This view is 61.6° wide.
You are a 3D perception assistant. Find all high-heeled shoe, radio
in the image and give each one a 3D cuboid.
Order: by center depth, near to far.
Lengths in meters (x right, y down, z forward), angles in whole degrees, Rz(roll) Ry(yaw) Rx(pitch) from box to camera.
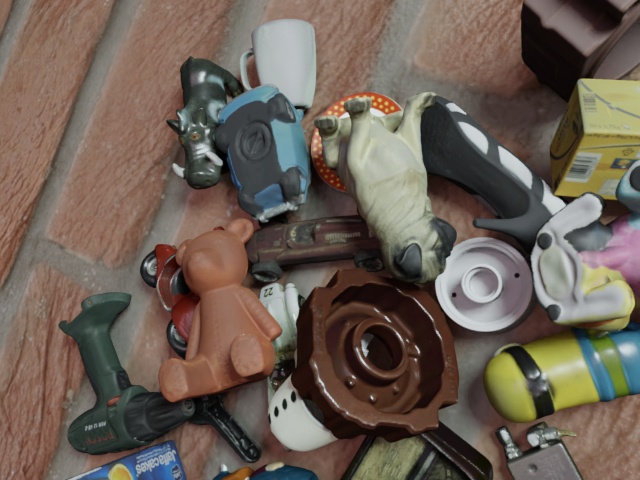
[{"bbox_3d":[0.078,0.301,0.574,0.131,0.073,0.229,31,95,23],"label":"radio"},{"bbox_3d":[0.198,-0.082,0.597,0.086,0.145,0.249,115,151,-47],"label":"high-heeled shoe"}]

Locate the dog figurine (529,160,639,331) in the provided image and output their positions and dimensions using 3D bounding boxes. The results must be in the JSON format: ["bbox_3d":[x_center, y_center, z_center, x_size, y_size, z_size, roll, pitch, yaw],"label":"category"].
[{"bbox_3d":[0.324,0.017,0.470,0.191,0.219,0.108,133,138,-52],"label":"dog figurine"}]

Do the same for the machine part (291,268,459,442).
[{"bbox_3d":[0.055,0.113,0.540,0.179,0.179,0.056,61,144,18],"label":"machine part"}]

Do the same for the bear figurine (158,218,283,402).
[{"bbox_3d":[-0.115,0.067,0.600,0.120,0.132,0.196,-17,75,9],"label":"bear figurine"}]

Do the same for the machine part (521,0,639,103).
[{"bbox_3d":[0.291,-0.232,0.495,0.201,0.201,0.087,-43,71,11],"label":"machine part"}]

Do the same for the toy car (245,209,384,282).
[{"bbox_3d":[-0.001,-0.002,0.653,0.202,0.053,0.089,-7,56,23],"label":"toy car"}]

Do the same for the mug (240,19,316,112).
[{"bbox_3d":[-0.055,-0.219,0.705,0.110,0.081,0.107,-8,88,17],"label":"mug"}]

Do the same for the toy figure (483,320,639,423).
[{"bbox_3d":[0.249,0.122,0.521,0.180,0.089,0.082,-20,67,21],"label":"toy figure"}]

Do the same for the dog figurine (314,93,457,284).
[{"bbox_3d":[0.066,-0.047,0.590,0.121,0.172,0.190,-9,92,-8],"label":"dog figurine"}]

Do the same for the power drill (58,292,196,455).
[{"bbox_3d":[-0.268,0.177,0.725,0.232,0.086,0.207,-35,74,29],"label":"power drill"}]

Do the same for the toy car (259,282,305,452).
[{"bbox_3d":[-0.037,0.150,0.654,0.074,0.056,0.201,-21,75,19],"label":"toy car"}]

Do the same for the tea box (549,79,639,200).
[{"bbox_3d":[0.313,-0.087,0.493,0.170,0.098,0.068,5,59,7],"label":"tea box"}]

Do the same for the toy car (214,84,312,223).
[{"bbox_3d":[-0.055,-0.104,0.673,0.109,0.103,0.161,-23,79,26],"label":"toy car"}]

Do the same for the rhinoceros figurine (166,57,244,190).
[{"bbox_3d":[-0.151,-0.156,0.719,0.073,0.112,0.190,-11,70,19],"label":"rhinoceros figurine"}]

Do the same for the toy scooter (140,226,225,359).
[{"bbox_3d":[-0.157,0.059,0.711,0.135,0.075,0.184,-39,65,12],"label":"toy scooter"}]

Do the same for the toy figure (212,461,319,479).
[{"bbox_3d":[-0.076,0.302,0.649,0.155,0.057,0.064,-12,56,22],"label":"toy figure"}]

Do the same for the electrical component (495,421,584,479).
[{"bbox_3d":[0.230,0.231,0.536,0.078,0.045,0.102,-23,74,17],"label":"electrical component"}]

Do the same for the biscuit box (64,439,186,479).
[{"bbox_3d":[-0.245,0.294,0.640,0.063,0.202,0.059,-25,76,16],"label":"biscuit box"}]
